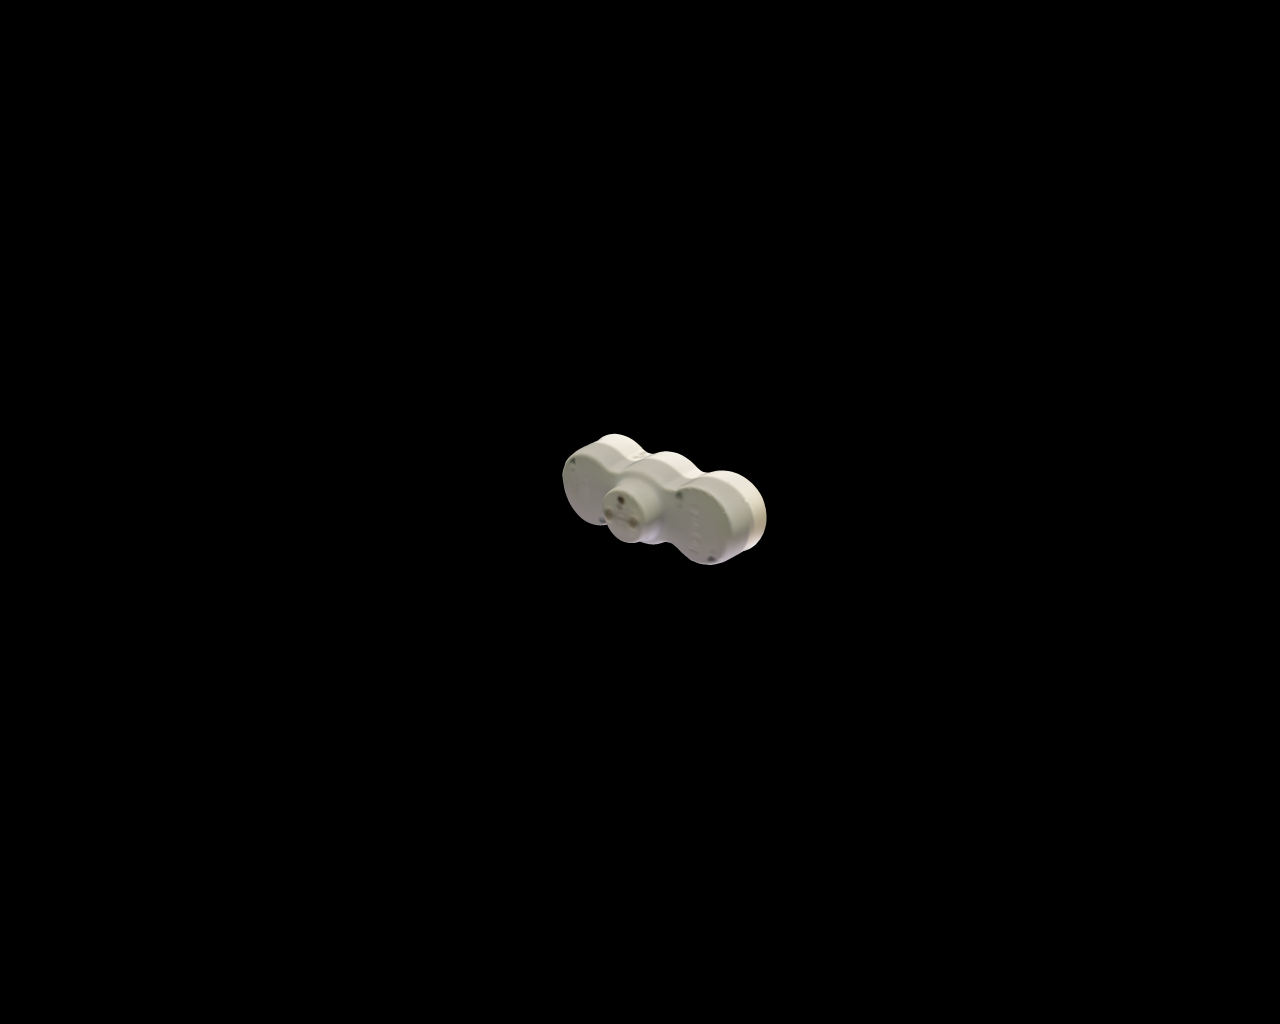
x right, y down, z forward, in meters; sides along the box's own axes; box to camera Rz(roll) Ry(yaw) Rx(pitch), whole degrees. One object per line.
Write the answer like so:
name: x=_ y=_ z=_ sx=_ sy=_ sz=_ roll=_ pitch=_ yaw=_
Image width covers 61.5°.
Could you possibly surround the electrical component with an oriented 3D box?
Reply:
electrical component: x=0.001 y=-0.003 z=0.650 sx=0.138 sy=0.052 sz=0.074 roll=20 pitch=32 yaw=36
